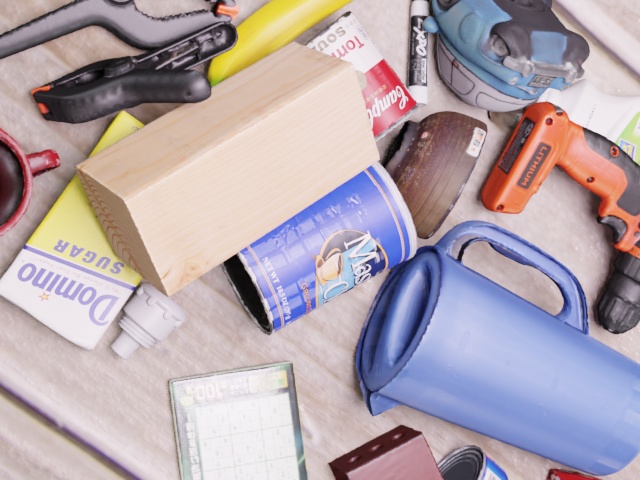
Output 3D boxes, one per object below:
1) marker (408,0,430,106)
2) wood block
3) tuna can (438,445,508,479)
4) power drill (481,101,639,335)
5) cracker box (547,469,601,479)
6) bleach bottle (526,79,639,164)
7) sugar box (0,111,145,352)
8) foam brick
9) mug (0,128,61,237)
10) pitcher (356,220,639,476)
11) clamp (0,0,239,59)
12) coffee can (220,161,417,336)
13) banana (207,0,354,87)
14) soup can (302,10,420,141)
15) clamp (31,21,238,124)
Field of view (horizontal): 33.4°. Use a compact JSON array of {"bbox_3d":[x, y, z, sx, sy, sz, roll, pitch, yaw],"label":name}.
[{"bbox_3d":[0.089,-0.181,0.956,0.020,0.020,0.121,3,88,-15],"label":"marker"},{"bbox_3d":[-0.067,-0.059,0.818,0.205,0.090,0.091,-34,127,-21],"label":"wood block"},{"bbox_3d":[0.120,0.220,0.914,0.033,0.086,0.086,42,78,-12],"label":"tuna can"},{"bbox_3d":[0.241,-0.025,0.939,0.187,0.057,0.184,23,101,-12],"label":"power drill"},{"bbox_3d":[0.226,0.311,0.898,0.072,0.164,0.213,19,83,-12],"label":"cracker box"},{"bbox_3d":[0.310,-0.090,0.990,0.250,0.068,0.102,23,85,-11],"label":"bleach bottle"},{"bbox_3d":[-0.175,-0.007,0.864,0.093,0.048,0.176,35,78,-12],"label":"sugar box"},{"bbox_3d":[0.058,0.200,0.915,0.078,0.053,0.051,-25,94,-15],"label":"foam brick"},{"bbox_3d":[-0.258,-0.046,0.824,0.117,0.082,0.093,-23,94,-15],"label":"mug"},{"bbox_3d":[0.167,0.102,0.909,0.242,0.149,0.145,25,49,-16],"label":"pitcher"},{"bbox_3d":[-0.168,-0.220,0.867,0.209,0.036,0.164,3,104,-17],"label":"clamp"},{"bbox_3d":[-0.006,0.001,0.880,0.140,0.103,0.103,-28,95,-14],"label":"coffee can"},{"bbox_3d":[-0.027,-0.180,0.900,0.197,0.070,0.037,-41,133,-12],"label":"banana"},{"bbox_3d":[0.029,-0.136,0.913,0.068,0.069,0.102,-38,97,-13],"label":"soup can"},{"bbox_3d":[-0.148,-0.122,0.836,0.171,0.120,0.039,-18,113,9],"label":"clamp"}]
